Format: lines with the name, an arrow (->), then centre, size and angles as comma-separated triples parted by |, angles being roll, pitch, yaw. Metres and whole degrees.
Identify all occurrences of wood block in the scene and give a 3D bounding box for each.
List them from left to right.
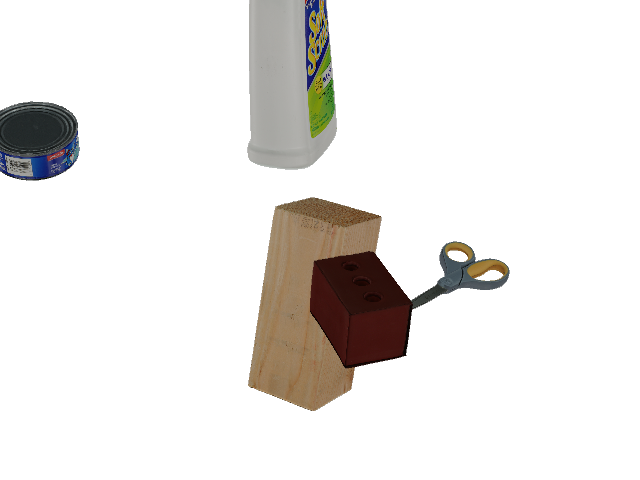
wood block -> -0.007, 0.066, 1.168 | 0.090, 0.206, 0.090 | 17, 17, 26

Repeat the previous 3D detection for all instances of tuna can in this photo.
tuna can -> -0.277, -0.096, 1.031 | 0.086, 0.034, 0.086 | 3, 42, -3

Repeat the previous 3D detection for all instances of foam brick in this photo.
foam brick -> 0.030, 0.051, 0.815 | 0.053, 0.051, 0.078 | -10, 34, -19

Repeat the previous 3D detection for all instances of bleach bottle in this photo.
bleach bottle -> -0.029, -0.195, 0.931 | 0.068, 0.251, 0.102 | 8, 32, 19

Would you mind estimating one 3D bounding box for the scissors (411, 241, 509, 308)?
scissors -> 0.142, 0.041, 1.277 | 0.201, 0.016, 0.096 | -10, 40, -36
